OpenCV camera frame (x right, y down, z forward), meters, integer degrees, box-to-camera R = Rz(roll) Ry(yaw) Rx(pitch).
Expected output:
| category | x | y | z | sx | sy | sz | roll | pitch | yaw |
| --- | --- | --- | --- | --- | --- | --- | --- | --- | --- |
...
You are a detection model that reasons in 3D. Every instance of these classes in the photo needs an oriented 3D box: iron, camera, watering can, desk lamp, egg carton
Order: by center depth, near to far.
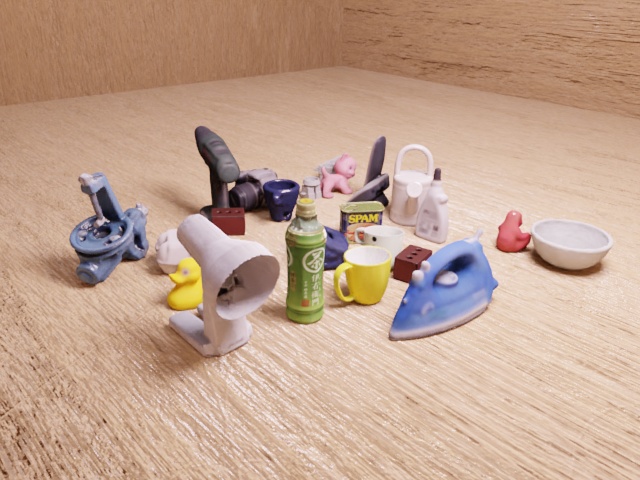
| category | x | y | z | sx | sy | sz | roll | pitch | yaw |
| --- | --- | --- | --- | --- | --- | --- | --- | --- | --- |
| desk lamp | -0.163 | 0.076 | 0.911 | 0.118 | 0.214 | 0.202 | -21 | 33 | -39 |
| iron | 0.217 | 0.072 | 1.024 | 0.259 | 0.141 | 0.118 | -21 | 33 | -39 |
| egg carton | -0.265 | 0.021 | 1.192 | 0.150 | 0.069 | 0.107 | -6 | 26 | -16 |
| watering can | 0.231 | -0.137 | 1.410 | 0.101 | 0.194 | 0.172 | -6 | 26 | -14 |
| camera | -0.182 | -0.132 | 1.485 | 0.142 | 0.101 | 0.137 | 23 | 33 | 38 |

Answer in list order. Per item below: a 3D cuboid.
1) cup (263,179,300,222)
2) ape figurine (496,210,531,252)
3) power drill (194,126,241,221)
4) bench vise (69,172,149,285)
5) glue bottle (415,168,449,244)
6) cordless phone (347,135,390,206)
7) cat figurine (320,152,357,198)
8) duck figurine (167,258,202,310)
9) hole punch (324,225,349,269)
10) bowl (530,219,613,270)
| category | x | y | z | sx | sy | sz | roll | pitch | yaw |
| --- | --- | --- | --- | --- | --- | --- | --- | --- | --- |
| cup | -0.096 | -0.089 | 1.404 | 0.091 | 0.095 | 0.118 | 4 | 25 | 5 |
| ape figurine | 0.437 | -0.024 | 1.299 | 0.076 | 0.092 | 0.077 | -12 | 28 | -26 |
| power drill | -0.257 | -0.156 | 1.405 | 0.076 | 0.208 | 0.228 | -12 | 28 | -26 |
| bench vise | -0.428 | -0.046 | 1.148 | 0.121 | 0.220 | 0.207 | 1 | 25 | -1 |
| glue bottle | 0.264 | -0.082 | 1.318 | 0.077 | 0.173 | 0.037 | 23 | 33 | 38 |
| cordless phone | 0.129 | -0.172 | 1.487 | 0.094 | 0.185 | 0.148 | 11 | 27 | 20 |
| cat figurine | 0.053 | -0.188 | 1.598 | 0.128 | 0.118 | 0.067 | -16 | 30 | -32 |
| duck figurine | -0.235 | 0.073 | 1.064 | 0.105 | 0.086 | 0.077 | -20 | 32 | -38 |
| hole punch | 0.011 | 0.004 | 1.217 | 0.101 | 0.091 | 0.108 | -3 | 25 | -9 |
| bowl | 0.536 | 0.018 | 1.236 | 0.167 | 0.075 | 0.167 | 1 | 25 | 0 |
